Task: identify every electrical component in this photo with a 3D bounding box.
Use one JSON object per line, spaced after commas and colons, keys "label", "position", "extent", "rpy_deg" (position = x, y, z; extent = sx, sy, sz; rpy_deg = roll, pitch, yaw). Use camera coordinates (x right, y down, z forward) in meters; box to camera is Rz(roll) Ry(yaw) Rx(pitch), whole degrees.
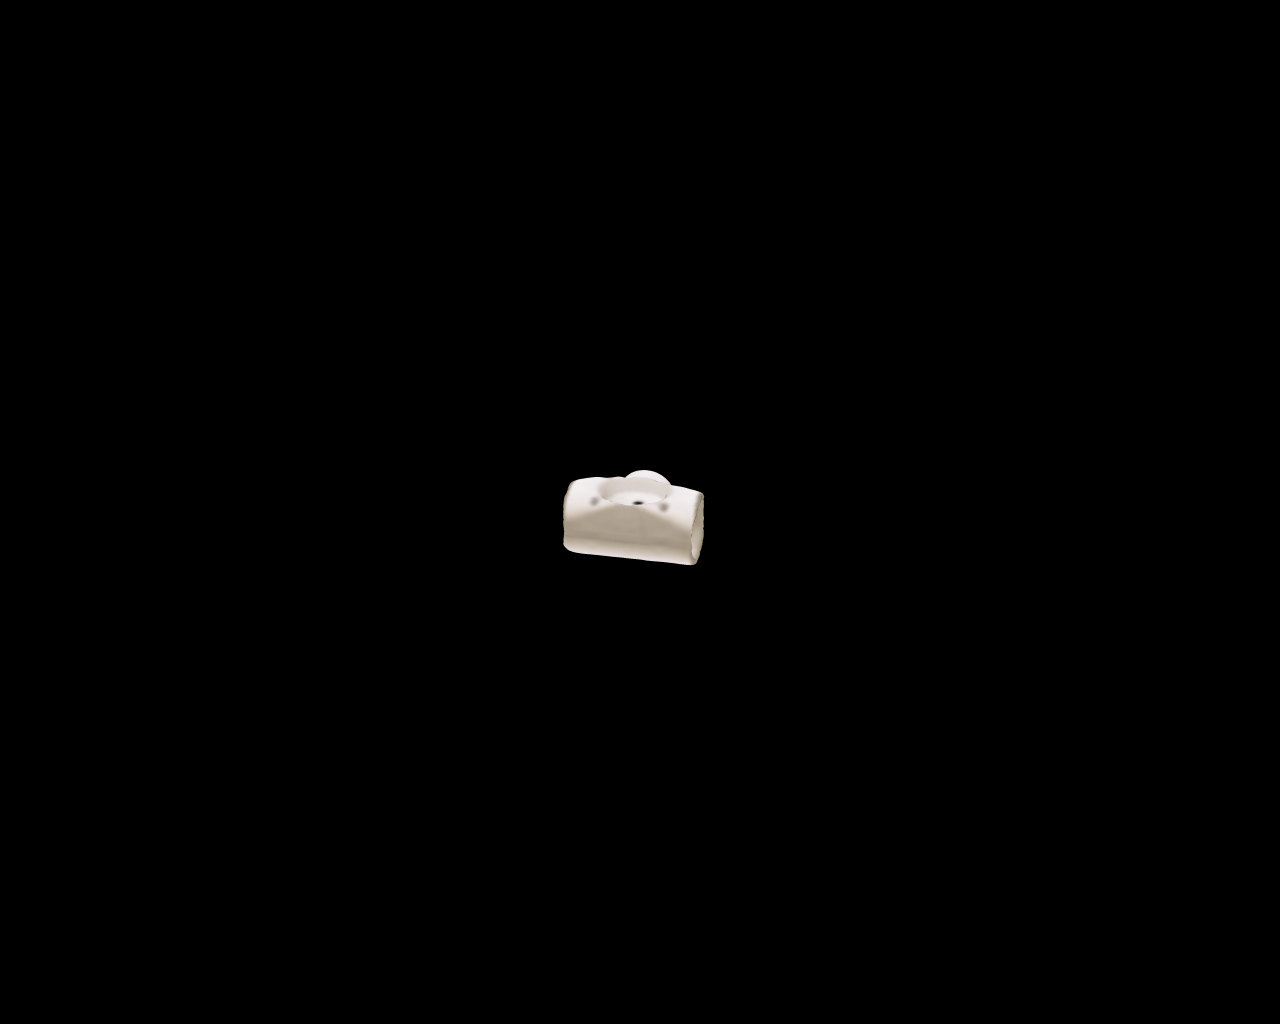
{"label": "electrical component", "position": [0.001, -0.003, 0.650], "extent": [0.077, 0.044, 0.079], "rpy_deg": [6, 28, 12]}
